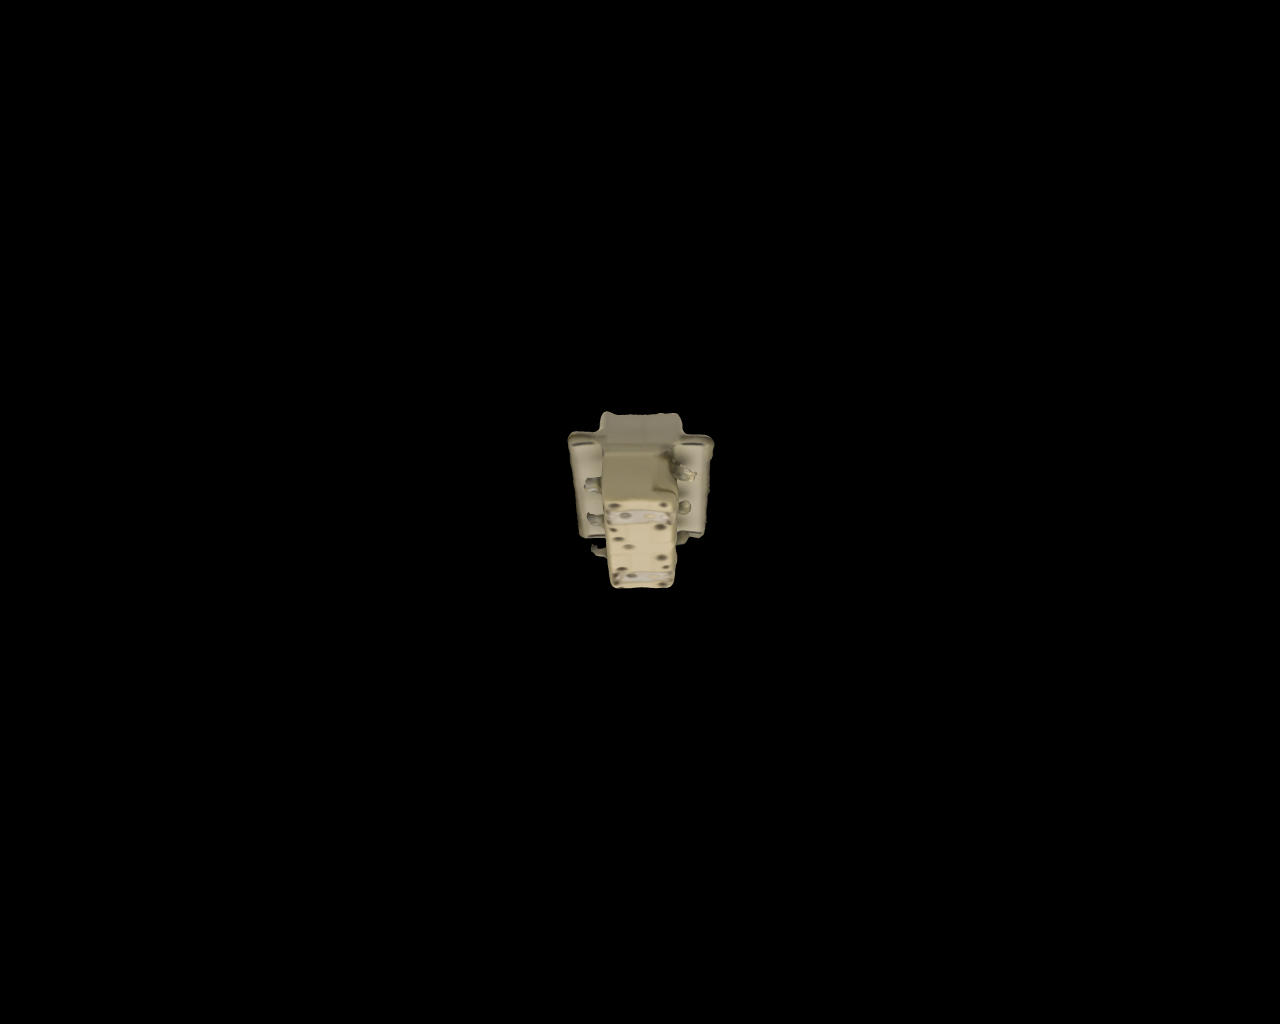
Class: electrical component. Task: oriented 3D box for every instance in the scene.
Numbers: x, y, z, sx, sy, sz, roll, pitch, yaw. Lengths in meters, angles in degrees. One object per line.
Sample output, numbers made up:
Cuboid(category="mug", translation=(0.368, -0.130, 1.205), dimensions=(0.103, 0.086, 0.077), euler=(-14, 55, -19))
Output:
Cuboid(category="electrical component", translation=(0.001, -0.003, 0.650), dimensions=(0.079, 0.063, 0.121), euler=(0, -28, 0))
